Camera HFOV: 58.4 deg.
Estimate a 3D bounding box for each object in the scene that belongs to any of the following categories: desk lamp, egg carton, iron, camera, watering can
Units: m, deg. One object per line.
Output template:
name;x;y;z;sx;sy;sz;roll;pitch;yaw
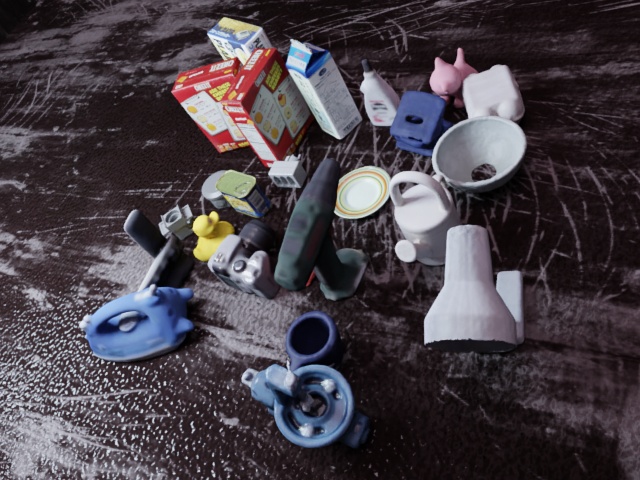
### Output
desk lamp;0.224;0.089;0.823;0.117;0.214;0.203;-5;55;24
egg carton;0.340;-0.277;1.128;0.107;0.070;0.150;-16;51;16
iron;-0.381;0.162;1.132;0.258;0.142;0.118;-22;49;12
camera;-0.137;0.027;1.132;0.142;0.101;0.137;15;65;35
watering can;0.176;-0.040;0.956;0.100;0.195;0.173;-12;52;20

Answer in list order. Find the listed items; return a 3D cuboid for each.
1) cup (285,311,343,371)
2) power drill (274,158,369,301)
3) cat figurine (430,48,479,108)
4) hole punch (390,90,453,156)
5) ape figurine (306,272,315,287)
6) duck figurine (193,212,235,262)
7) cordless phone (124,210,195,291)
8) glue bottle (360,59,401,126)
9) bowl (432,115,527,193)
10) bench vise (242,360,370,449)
cup;-0.004;0.189;0.948;0.091;0.095;0.118;12;63;34
power drill;0.009;0.004;1.001;0.075;0.209;0.230;10;62;33
cat figurine;0.270;-0.336;1.176;0.067;0.118;0.128;18;67;36
hole punch;0.202;-0.236;1.155;0.108;0.091;0.101;23;69;37
ape figurine;-0.038;0.032;1.083;0.077;0.092;0.076;-27;48;7
duck figurine;-0.240;-0.012;1.224;0.077;0.086;0.105;21;68;37
cordless phone;-0.360;0.035;1.185;0.093;0.186;0.148;3;58;29
glue bottle;0.120;-0.310;1.197;0.078;0.174;0.037;2;58;29
bowl;0.296;-0.144;1.051;0.167;0.075;0.167;-14;52;18
bench vise;-0.049;0.238;0.851;0.206;0.220;0.121;-4;55;25
